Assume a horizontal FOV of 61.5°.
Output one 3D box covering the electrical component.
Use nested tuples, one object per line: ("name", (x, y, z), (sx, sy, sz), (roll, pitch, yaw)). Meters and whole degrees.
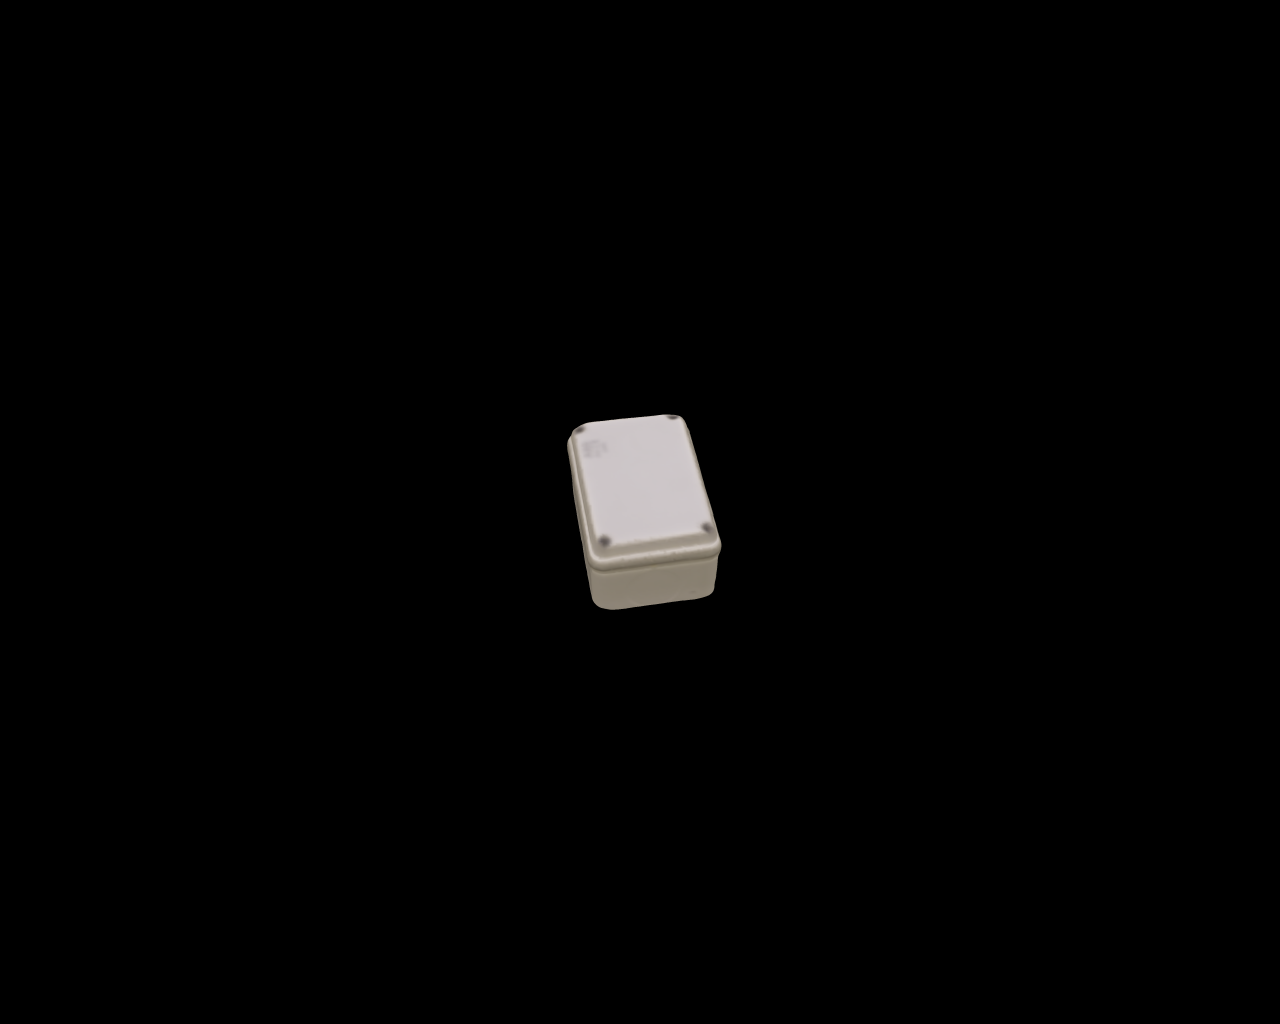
("electrical component", (0.001, -0.003, 0.650), (0.078, 0.113, 0.057), (-7, -43, -7))
